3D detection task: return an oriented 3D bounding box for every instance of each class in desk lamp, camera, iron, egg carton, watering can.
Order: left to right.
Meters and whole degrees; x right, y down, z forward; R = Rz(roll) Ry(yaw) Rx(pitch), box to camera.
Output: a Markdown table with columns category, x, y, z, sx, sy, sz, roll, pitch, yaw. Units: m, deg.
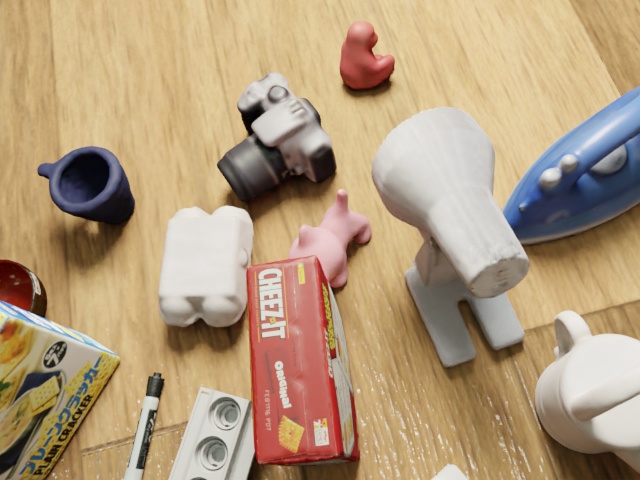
| category | x | y | z | sx | sy | sz | roll | pitch | yaw |
| --- | --- | --- | --- | --- | --- | --- | --- | --- | --- |
| egg carton | -0.134 | 0.030 | 0.685 | 0.107 | 0.069 | 0.150 | -3 | 68 | 8 |
| camera | -0.069 | -0.125 | 0.720 | 0.137 | 0.101 | 0.143 | -35 | 68 | -6 |
| desk lamp | 0.140 | 0.002 | 0.578 | 0.118 | 0.214 | 0.203 | -21 | 67 | 0 |
| iron | 0.304 | -0.090 | 0.629 | 0.258 | 0.141 | 0.118 | -34 | 68 | -6 |
| watering can | 0.270 | 0.143 | 0.514 | 0.101 | 0.194 | 0.172 | -44 | 69 | -10 |

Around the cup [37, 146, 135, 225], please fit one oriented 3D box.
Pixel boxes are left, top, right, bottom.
| category | x | y | z | sx | sy | sz | roll | pitch | yaw |
| --- | --- | --- | --- | --- | --- | --- | --- | --- | --- |
| cup | -0.291 | -0.061 | 0.731 | 0.117 | 0.095 | 0.092 | 14 | 71 | 13 |

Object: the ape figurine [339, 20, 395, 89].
| category | x | y | z | sx | sy | sz | roll | pitch | yaw |
| --- | --- | --- | --- | --- | --- | --- | --- | --- | --- |
| ape figurine | 0.057 | -0.250 | 0.756 | 0.076 | 0.092 | 0.077 | -31 | 67 | -4 |

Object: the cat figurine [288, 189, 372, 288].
| category | x | y | z | sx | sy | sz | roll | pitch | yaw |
| --- | --- | --- | --- | --- | --- | --- | --- | --- | --- |
| cat figurine | 0.006 | 0.002 | 0.649 | 0.067 | 0.118 | 0.128 | 21 | 73 | 16 |
